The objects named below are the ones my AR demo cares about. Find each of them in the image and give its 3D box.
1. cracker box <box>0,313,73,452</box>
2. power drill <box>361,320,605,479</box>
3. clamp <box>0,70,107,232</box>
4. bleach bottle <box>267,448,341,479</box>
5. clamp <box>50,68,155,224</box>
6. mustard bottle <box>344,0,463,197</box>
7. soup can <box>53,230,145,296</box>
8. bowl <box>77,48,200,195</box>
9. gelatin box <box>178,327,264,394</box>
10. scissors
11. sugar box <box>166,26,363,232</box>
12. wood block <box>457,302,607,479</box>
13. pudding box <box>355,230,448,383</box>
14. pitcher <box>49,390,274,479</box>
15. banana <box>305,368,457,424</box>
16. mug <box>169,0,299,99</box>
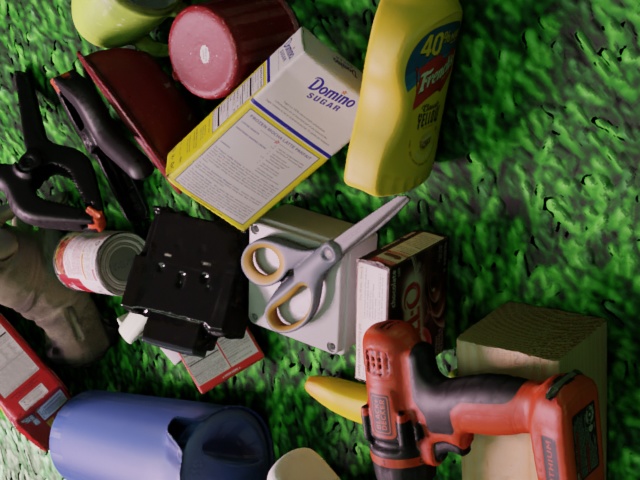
[{"bbox_3d":[-0.376,0.135,1.242,0.214,0.072,0.164,44,163,15],"label":"cracker box"},{"bbox_3d":[0.116,0.157,0.801,0.188,0.057,0.184,4,110,38],"label":"power drill"},{"bbox_3d":[-0.298,-0.083,1.113,0.210,0.164,0.036,28,158,14],"label":"clamp"},{"bbox_3d":[-0.058,0.311,1.041,0.102,0.067,0.251,48,128,14],"label":"bleach bottle"},{"bbox_3d":[-0.216,-0.105,1.072,0.171,0.039,0.120,57,151,4],"label":"clamp"},{"bbox_3d":[0.069,-0.134,0.817,0.058,0.096,0.192,25,121,28],"label":"mustard bottle"},{"bbox_3d":[-0.226,0.022,1.116,0.102,0.068,0.068,3,110,52],"label":"soup can"},{"bbox_3d":[-0.157,-0.123,0.995,0.162,0.055,0.162,53,174,7],"label":"bowl"},{"bbox_3d":[-0.109,0.097,1.065,0.089,0.073,0.030,59,172,3],"label":"gelatin box"},{"bbox_3d":[-0.006,0.001,0.906,0.096,0.016,0.202,46,129,15],"label":"scissors"},{"bbox_3d":[-0.041,-0.090,0.905,0.093,0.048,0.176,35,119,-30],"label":"sugar box"},{"bbox_3d":[0.172,0.165,0.860,0.090,0.090,0.206,10,114,36],"label":"wood block"},{"bbox_3d":[0.069,0.057,0.898,0.039,0.089,0.113,13,114,35],"label":"pudding box"},{"bbox_3d":[-0.172,0.235,1.144,0.243,0.144,0.149,3,97,41],"label":"pitcher"},{"bbox_3d":[0.070,0.143,0.961,0.198,0.037,0.069,-13,113,46],"label":"banana"},{"bbox_3d":[-0.085,-0.166,0.935,0.117,0.081,0.093,-19,95,41],"label":"mug"}]
